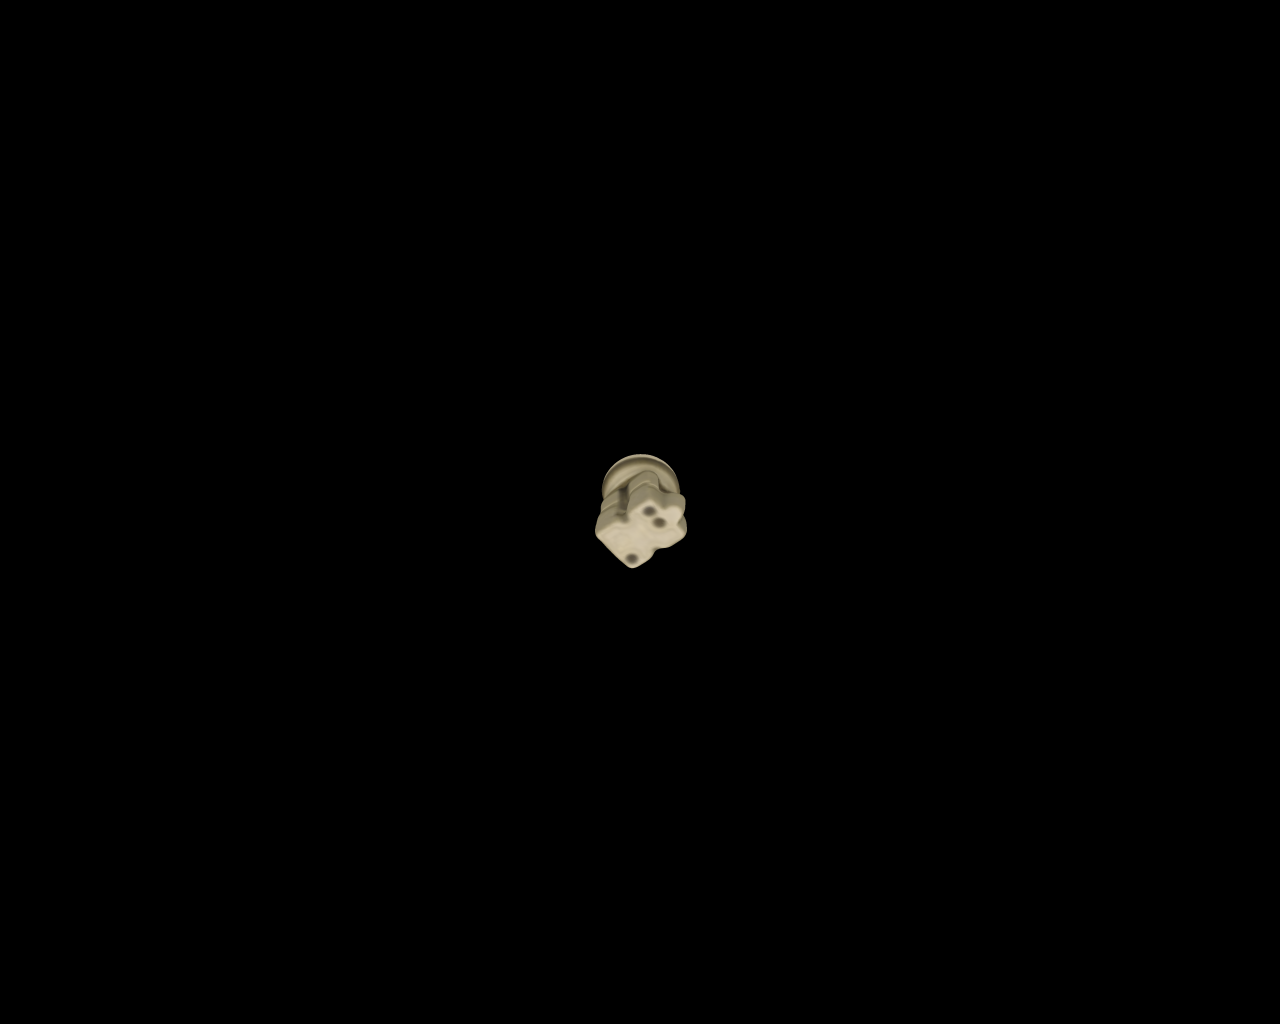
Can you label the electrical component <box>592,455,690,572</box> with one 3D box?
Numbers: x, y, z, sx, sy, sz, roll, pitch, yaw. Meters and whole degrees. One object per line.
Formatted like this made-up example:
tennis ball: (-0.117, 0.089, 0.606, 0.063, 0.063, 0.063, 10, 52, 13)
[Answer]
electrical component: (0.001, -0.003, 0.650, 0.066, 0.048, 0.055, -33, 29, 21)
